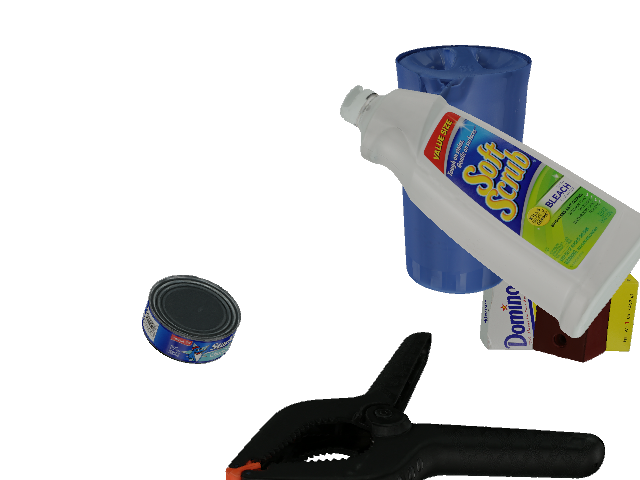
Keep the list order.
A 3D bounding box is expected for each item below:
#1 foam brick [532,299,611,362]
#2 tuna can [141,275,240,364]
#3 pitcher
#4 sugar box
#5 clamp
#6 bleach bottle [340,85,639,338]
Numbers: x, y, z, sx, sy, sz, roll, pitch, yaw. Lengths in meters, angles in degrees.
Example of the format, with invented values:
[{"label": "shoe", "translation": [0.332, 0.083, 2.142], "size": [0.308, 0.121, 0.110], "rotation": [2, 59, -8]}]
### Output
[{"label": "foam brick", "translation": [0.229, 0.064, 0.968], "size": [0.053, 0.078, 0.051], "rotation": [13, 18, 35]}, {"label": "tuna can", "translation": [-0.118, 0.072, 0.968], "size": [0.086, 0.034, 0.086], "rotation": [16, 34, -11]}, {"label": "pitcher", "translation": [0.149, -0.077, 1.103], "size": [0.149, 0.243, 0.145], "rotation": [-8, 24, -15]}, {"label": "sugar box", "translation": [0.284, 0.084, 1.277], "size": [0.176, 0.093, 0.048], "rotation": [0, 18, -5]}, {"label": "clamp", "translation": [0.034, 0.110, 0.620], "size": [0.209, 0.036, 0.165], "rotation": [-9, 24, -26]}, {"label": "bleach bottle", "translation": [0.116, -0.038, 0.804], "size": [0.251, 0.102, 0.068], "rotation": [35, -25, 20]}]
